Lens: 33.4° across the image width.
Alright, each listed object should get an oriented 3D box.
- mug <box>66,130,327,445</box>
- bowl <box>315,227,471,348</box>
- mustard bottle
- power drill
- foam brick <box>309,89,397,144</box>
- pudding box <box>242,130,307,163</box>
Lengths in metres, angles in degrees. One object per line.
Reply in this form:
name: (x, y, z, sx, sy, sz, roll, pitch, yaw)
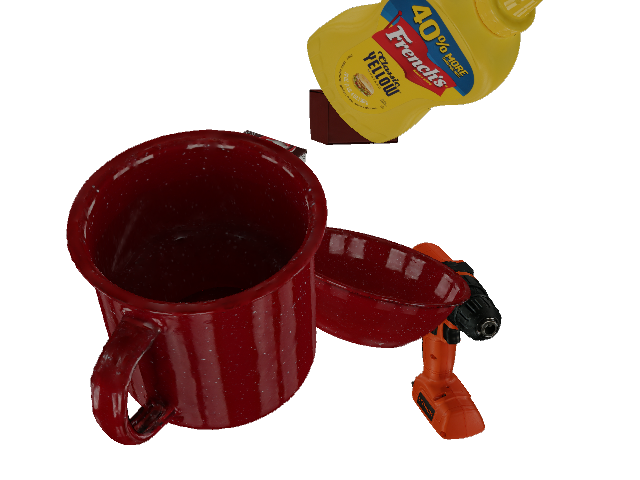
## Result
mug: (-0.048, 0.026, 0.400, 0.093, 0.081, 0.117, 15, 49, 16)
bowl: (0.036, 0.042, 0.854, 0.162, 0.055, 0.162, 14, 16, -4)
mustard bottle: (0.075, -0.133, 0.712, 0.058, 0.096, 0.192, -41, 13, -34)
power drill: (0.142, 0.114, 1.137, 0.057, 0.188, 0.184, -7, 24, -13)
foam brick: (0.033, -0.124, 1.066, 0.078, 0.051, 0.053, -3, 14, -20)
pudding box: (-0.082, -0.090, 1.308, 0.090, 0.039, 0.113, 19, 36, 23)
